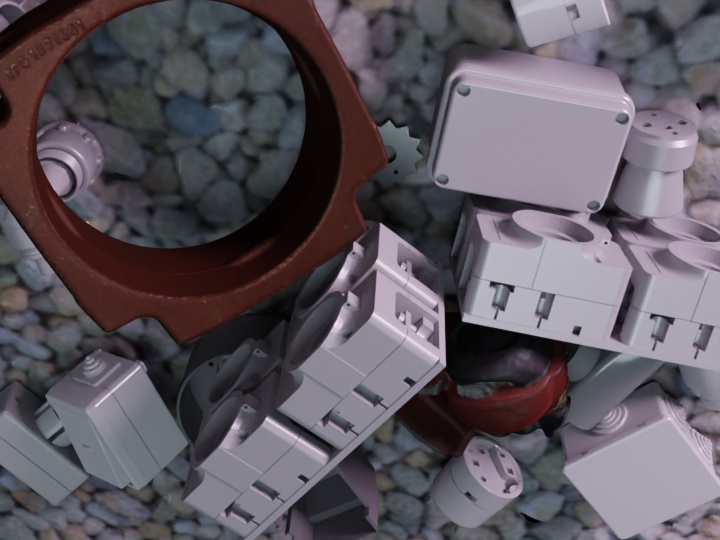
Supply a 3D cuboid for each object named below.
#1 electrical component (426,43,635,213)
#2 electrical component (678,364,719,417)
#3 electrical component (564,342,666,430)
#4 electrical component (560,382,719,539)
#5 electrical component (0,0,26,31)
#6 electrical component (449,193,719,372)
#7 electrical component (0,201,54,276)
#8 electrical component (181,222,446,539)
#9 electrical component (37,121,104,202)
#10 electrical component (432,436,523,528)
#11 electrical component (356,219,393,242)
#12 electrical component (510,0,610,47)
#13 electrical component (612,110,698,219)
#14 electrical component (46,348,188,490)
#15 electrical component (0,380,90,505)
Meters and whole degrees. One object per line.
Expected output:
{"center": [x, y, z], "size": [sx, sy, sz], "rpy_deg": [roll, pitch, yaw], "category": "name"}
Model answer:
{"center": [0.101, -0.085, 0.656], "size": [0.113, 0.057, 0.078], "rpy_deg": [10, 122, -3], "category": "electrical component"}
{"center": [0.248, 0.072, 0.758], "size": [0.040, 0.040, 0.078], "rpy_deg": [-18, 120, 14], "category": "electrical component"}
{"center": [0.159, 0.063, 0.754], "size": [0.079, 0.044, 0.077], "rpy_deg": [32, 119, -16], "category": "electrical component"}
{"center": [0.207, 0.140, 0.798], "size": [0.100, 0.048, 0.099], "rpy_deg": [-31, 115, 21], "category": "electrical component"}
{"center": [-0.243, -0.141, 0.628], "size": [0.077, 0.043, 0.079], "rpy_deg": [-5, 151, 20], "category": "electrical component"}
{"center": [0.157, 0.001, 0.674], "size": [0.186, 0.105, 0.060], "rpy_deg": [11, 112, -5], "category": "electrical component"}
{"center": [-0.220, -0.023, 0.726], "size": [0.035, 0.035, 0.061], "rpy_deg": [-6, 124, 7], "category": "electrical component"}
{"center": [-0.032, 0.067, 0.663], "size": [0.060, 0.105, 0.186], "rpy_deg": [36, 118, -18], "category": "electrical component"}
{"center": [-0.193, -0.062, 0.683], "size": [0.048, 0.062, 0.048], "rpy_deg": [1, 122, 2], "category": "electrical component"}
{"center": [0.088, 0.162, 0.816], "size": [0.055, 0.055, 0.047], "rpy_deg": [29, 123, -15], "category": "electrical component"}
{"center": [0.000, 0.000, 0.716], "size": [0.048, 0.055, 0.066], "rpy_deg": [8, 122, -2], "category": "electrical component"}
{"center": [0.111, -0.158, 0.612], "size": [0.047, 0.055, 0.055], "rpy_deg": [-17, 120, 17], "category": "electrical component"}
{"center": [0.184, -0.066, 0.671], "size": [0.045, 0.045, 0.055], "rpy_deg": [3, 122, 1], "category": "electrical component"}
{"center": [-0.180, 0.104, 0.775], "size": [0.062, 0.061, 0.096], "rpy_deg": [9, 133, 45], "category": "electrical component"}
{"center": [-0.232, 0.119, 0.809], "size": [0.076, 0.047, 0.083], "rpy_deg": [-40, 113, 11], "category": "electrical component"}
